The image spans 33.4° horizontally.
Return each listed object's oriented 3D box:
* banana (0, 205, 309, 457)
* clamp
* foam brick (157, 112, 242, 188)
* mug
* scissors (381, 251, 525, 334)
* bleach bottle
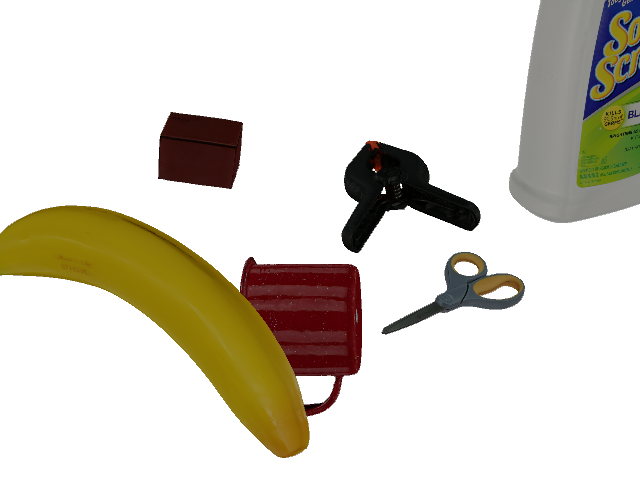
[{"bbox_3d":[-0.082,0.030,0.504,0.198,0.070,0.037,24,11,19],"label":"banana"},{"bbox_3d":[0.076,-0.045,0.969,0.120,0.039,0.171,-2,33,-1],"label":"clamp"},{"bbox_3d":[-0.120,-0.091,1.078,0.078,0.051,0.053,8,34,1],"label":"foam brick"},{"bbox_3d":[-0.012,0.070,0.780,0.081,0.117,0.093,-1,-5,6],"label":"mug"},{"bbox_3d":[0.125,0.052,1.116,0.201,0.016,0.096,-7,40,-30],"label":"scissors"},{"bbox_3d":[0.173,-0.140,0.653,0.102,0.251,0.068,-14,31,-19],"label":"bleach bottle"}]
